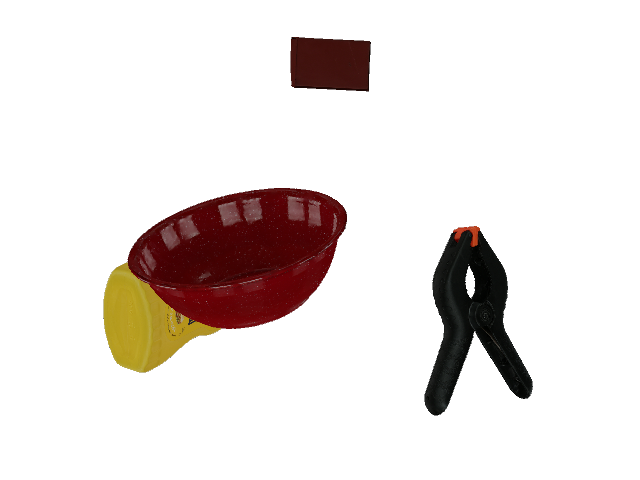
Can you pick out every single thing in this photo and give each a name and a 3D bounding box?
[{"bbox_3d":[0.132,0.076,0.970,0.120,0.171,0.039,-15,2,-38],"label":"clamp"},{"bbox_3d":[0.009,-0.181,1.093,0.078,0.051,0.053,2,11,-6],"label":"foam brick"},{"bbox_3d":[-0.115,0.045,0.987,0.058,0.096,0.191,12,22,31],"label":"mustard bottle"},{"bbox_3d":[-0.055,0.018,0.781,0.162,0.055,0.162,-10,25,4],"label":"bowl"}]
